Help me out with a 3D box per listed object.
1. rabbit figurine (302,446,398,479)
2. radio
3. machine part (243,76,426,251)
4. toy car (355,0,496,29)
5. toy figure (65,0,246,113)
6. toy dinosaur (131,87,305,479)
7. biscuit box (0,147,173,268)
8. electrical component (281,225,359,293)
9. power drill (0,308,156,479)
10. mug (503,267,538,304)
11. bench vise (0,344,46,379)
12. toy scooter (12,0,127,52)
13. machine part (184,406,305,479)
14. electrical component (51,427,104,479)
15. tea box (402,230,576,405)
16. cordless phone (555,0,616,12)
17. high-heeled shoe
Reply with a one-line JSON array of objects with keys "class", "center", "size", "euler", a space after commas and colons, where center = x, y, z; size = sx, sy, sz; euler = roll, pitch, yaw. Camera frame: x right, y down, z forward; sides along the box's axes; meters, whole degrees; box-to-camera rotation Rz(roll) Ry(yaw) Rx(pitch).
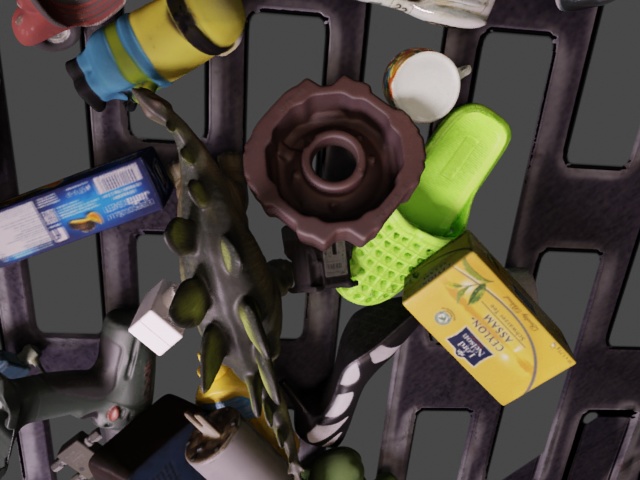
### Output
[{"class": "rabbit figurine", "center": [0.030, 0.344, 0.734], "size": [0.159, 0.121, 0.170], "euler": [-11, 117, 18]}, {"class": "radio", "center": [-0.180, 0.315, 0.676], "size": [0.073, 0.131, 0.229], "euler": [12, 127, 33]}, {"class": "machine part", "center": [0.014, -0.076, 0.547], "size": [0.179, 0.056, 0.179], "euler": [0, 76, -1]}, {"class": "toy car", "center": [0.077, -0.261, 0.520], "size": [0.202, 0.056, 0.073], "euler": [12, 111, -10]}, {"class": "toy figure", "center": [-0.154, -0.185, 0.514], "size": [0.180, 0.089, 0.082], "euler": [-26, 118, 3]}, {"class": "toy dinosaur", "center": [-0.087, 0.069, 0.563], "size": [0.105, 0.199, 0.470], "euler": [-17, 115, 7]}, {"class": "biscuit box", "center": [-0.264, -0.036, 0.579], "size": [0.203, 0.063, 0.059], "euler": [-19, 111, 3]}, {"class": "electrical component", "center": [-0.001, -0.002, 0.598], "size": [0.075, 0.048, 0.119], "euler": [2, 83, -46]}, {"class": "power drill", "center": [-0.278, 0.198, 0.611], "size": [0.207, 0.086, 0.231], "euler": [0, 111, -51]}, {"class": "mug", "center": [0.202, 0.086, 0.663], "size": [0.107, 0.081, 0.109], "euler": [0, 117, 6]}, {"class": "bench vise", "center": [-0.434, 0.204, 0.609], "size": [0.240, 0.223, 0.129], "euler": [-42, 68, -15]}, {"class": "toy scooter", "center": [-0.215, -0.238, 0.460], "size": [0.184, 0.135, 0.075], "euler": [-36, 87, 11]}, {"class": "machine part", "center": [-0.077, 0.278, 0.634], "size": [0.079, 0.079, 0.243], "euler": [-33, 114, 8]}, {"class": "electrical component", "center": [-0.316, 0.293, 0.728], "size": [0.094, 0.021, 0.063], "euler": [-39, 110, 10]}, {"class": "tea box", "center": [0.181, 0.085, 0.586], "size": [0.169, 0.068, 0.098], "euler": [44, 113, -9]}, {"class": "cordless phone", "center": [0.214, -0.293, 0.519], "size": [0.184, 0.089, 0.146], "euler": [-5, 115, 10]}, {"class": "high-heeled shoe", "center": [0.063, 0.177, 0.686], "size": [0.249, 0.086, 0.145], "euler": [-32, 117, 11]}]
